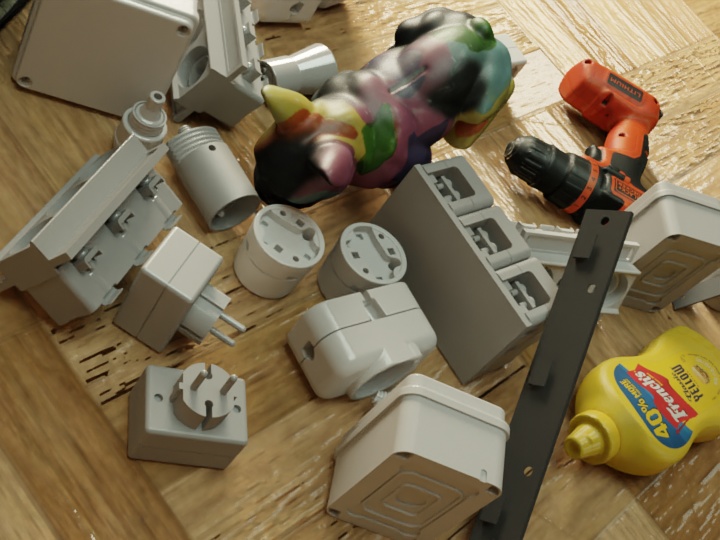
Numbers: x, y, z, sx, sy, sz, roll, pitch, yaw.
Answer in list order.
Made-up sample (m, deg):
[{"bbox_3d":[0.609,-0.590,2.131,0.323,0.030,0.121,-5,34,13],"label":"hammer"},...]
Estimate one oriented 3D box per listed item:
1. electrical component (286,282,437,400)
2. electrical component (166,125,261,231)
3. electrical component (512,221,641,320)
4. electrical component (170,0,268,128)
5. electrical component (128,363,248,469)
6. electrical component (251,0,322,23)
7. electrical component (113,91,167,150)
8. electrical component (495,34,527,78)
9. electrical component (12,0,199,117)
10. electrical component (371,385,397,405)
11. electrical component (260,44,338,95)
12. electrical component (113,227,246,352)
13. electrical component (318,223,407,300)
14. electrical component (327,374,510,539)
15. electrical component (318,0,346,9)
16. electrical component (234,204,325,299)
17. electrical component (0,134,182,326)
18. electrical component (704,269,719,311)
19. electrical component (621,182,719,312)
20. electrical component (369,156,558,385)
[{"bbox_3d":[0.004,0.053,0.767,0.095,0.053,0.059,-13,64,-39],"label":"electrical component"},{"bbox_3d":[-0.112,-0.074,0.799,0.043,0.043,0.081,-17,67,-40],"label":"electrical component"},{"bbox_3d":[0.164,-0.002,0.904,0.121,0.078,0.063,5,32,-29],"label":"electrical component"},{"bbox_3d":[-0.116,-0.179,0.864,0.063,0.079,0.121,27,42,-43],"label":"electrical component"},{"bbox_3d":[-0.100,0.082,0.661,0.066,0.076,0.047,12,51,-25],"label":"electrical component"},{"bbox_3d":[-0.081,-0.270,0.964,0.059,0.053,0.095,-8,62,-37],"label":"electrical component"},{"bbox_3d":[-0.157,-0.106,0.783,0.035,0.061,0.035,17,49,-21],"label":"electrical component"},{"bbox_3d":[0.104,-0.210,1.040,0.083,0.047,0.075,-17,67,-40],"label":"electrical component"},{"bbox_3d":[-0.185,-0.174,0.785,0.109,0.108,0.056,15,47,-23],"label":"electrical component"},{"bbox_3d":[0.045,0.108,0.758,0.081,0.043,0.043,30,46,-9],"label":"electrical component"},{"bbox_3d":[-0.057,-0.164,0.908,0.065,0.044,0.044,-20,69,-36],"label":"electrical component"},{"bbox_3d":[-0.111,0.024,0.708,0.077,0.065,0.047,34,45,-5],"label":"electrical component"},{"bbox_3d":[0.000,0.000,0.810,0.055,0.047,0.055,17,49,-21],"label":"electrical component"},{"bbox_3d":[0.036,0.123,0.691,0.078,0.113,0.057,24,50,-15],"label":"electrical component"},{"bbox_3d":[-0.020,-0.291,0.991,0.059,0.095,0.054,48,45,8],"label":"electrical component"},{"bbox_3d":[-0.060,-0.012,0.781,0.055,0.047,0.055,17,49,-21],"label":"electrical component"},{"bbox_3d":[-0.172,-0.025,0.703,0.063,0.079,0.121,53,40,-22],"label":"electrical component"},{"bbox_3d":[0.355,0.008,1.031,0.055,0.047,0.055,17,49,-21],"label":"electrical component"},{"bbox_3d":[0.263,-0.019,0.947,0.078,0.113,0.057,14,53,-24],"label":"electrical component"},{"bbox_3d":[0.082,-0.002,0.835,0.062,0.089,0.150,-18,68,-40],"label":"electrical component"}]
